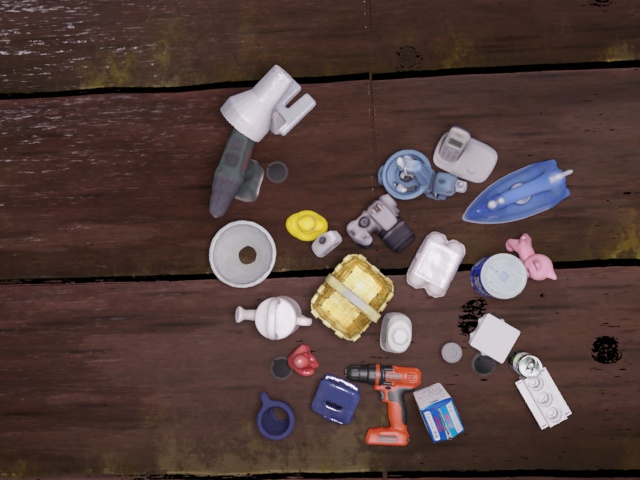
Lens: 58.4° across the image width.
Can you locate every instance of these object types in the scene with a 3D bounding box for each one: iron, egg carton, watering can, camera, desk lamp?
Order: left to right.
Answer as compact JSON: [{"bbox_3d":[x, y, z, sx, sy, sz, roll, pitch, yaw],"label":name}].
[{"bbox_3d":[-0.124,-0.328,1.385,0.203,0.213,0.118,-44,84,0],"label":"desk lamp"},{"bbox_3d":[-0.110,0.187,1.355,0.173,0.194,0.101,-16,84,3],"label":"watering can"},{"bbox_3d":[0.156,-0.024,1.398,0.143,0.101,0.137,-42,84,0],"label":"camera"},{"bbox_3d":[0.281,0.059,1.398,0.107,0.069,0.150,26,88,6],"label":"egg carton"},{"bbox_3d":[0.469,-0.106,1.361,0.258,0.141,0.118,-24,84,2],"label":"iron"}]

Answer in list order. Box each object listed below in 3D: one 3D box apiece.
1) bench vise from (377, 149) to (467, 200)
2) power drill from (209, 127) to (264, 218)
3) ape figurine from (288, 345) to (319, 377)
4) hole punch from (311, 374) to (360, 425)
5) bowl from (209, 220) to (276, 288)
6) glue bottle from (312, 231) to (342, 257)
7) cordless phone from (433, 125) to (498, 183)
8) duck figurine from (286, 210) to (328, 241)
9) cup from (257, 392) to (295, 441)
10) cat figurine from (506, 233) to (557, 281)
[{"bbox_3d":[0.241,-0.161,1.342,0.207,0.220,0.121,-5,85,4],"label":"bench vise"},{"bbox_3d":[-0.197,-0.153,1.380,0.075,0.208,0.230,13,87,6],"label":"power drill"},{"bbox_3d":[-0.043,0.295,1.393,0.076,0.092,0.078,5,86,5],"label":"ape figurine"},{"bbox_3d":[0.040,0.389,1.380,0.108,0.091,0.101,21,87,6],"label":"hole punch"},{"bbox_3d":[-0.187,0.037,1.432,0.167,0.075,0.167,0,86,4],"label":"bowl"},{"bbox_3d":[0.013,0.005,1.370,0.078,0.173,0.037,-37,84,1],"label":"glue bottle"},{"bbox_3d":[0.351,-0.210,1.355,0.147,0.185,0.094,22,88,6],"label":"cordless phone"},{"bbox_3d":[-0.035,-0.039,1.421,0.104,0.086,0.077,6,86,5],"label":"duck figurine"},{"bbox_3d":[-0.108,0.417,1.387,0.091,0.095,0.118,-29,84,2],"label":"cup"},{"bbox_3d":[0.503,0.045,1.359,0.067,0.118,0.128,-25,84,2],"label":"cat figurine"}]
